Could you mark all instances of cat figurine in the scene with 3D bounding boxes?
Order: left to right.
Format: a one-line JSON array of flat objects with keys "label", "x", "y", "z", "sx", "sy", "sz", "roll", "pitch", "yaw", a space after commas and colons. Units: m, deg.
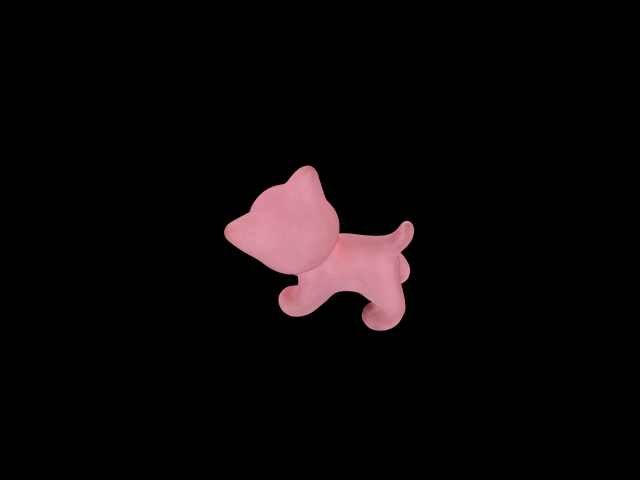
[{"label": "cat figurine", "x": 0.004, "y": 0.001, "z": 0.400, "sx": 0.127, "sy": 0.118, "sz": 0.067, "roll": 5, "pitch": 51, "yaw": 5}]
